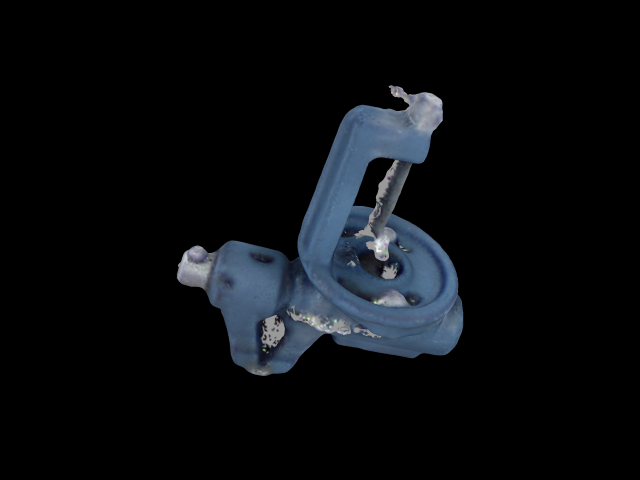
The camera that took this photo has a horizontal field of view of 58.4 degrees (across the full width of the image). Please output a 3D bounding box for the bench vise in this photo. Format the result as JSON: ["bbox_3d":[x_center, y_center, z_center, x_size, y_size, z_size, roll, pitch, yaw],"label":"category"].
[{"bbox_3d":[0.007,0.009,0.391,0.208,0.220,0.121,-12,41,-14],"label":"bench vise"}]
